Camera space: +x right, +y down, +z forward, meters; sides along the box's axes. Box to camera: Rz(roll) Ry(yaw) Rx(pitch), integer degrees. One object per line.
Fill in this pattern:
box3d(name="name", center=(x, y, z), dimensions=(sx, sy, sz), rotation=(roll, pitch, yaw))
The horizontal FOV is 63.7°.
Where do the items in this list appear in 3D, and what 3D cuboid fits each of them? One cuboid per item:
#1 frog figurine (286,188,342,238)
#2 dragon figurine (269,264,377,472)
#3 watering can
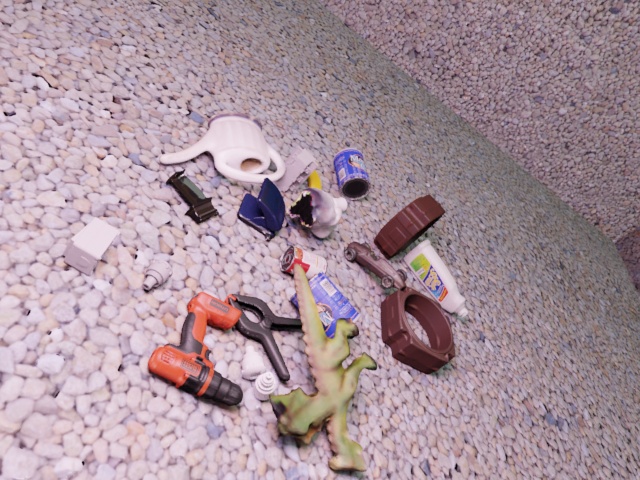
box3d(name="frog figurine", center=(0.004, -0.070, 1.392), dimensions=(0.137, 0.123, 0.158), rotation=(6, -10, 40))
box3d(name="dragon figurine", center=(-0.009, 0.273, 1.016), dimensions=(0.121, 0.408, 0.247), rotation=(-25, 10, 38))
box3d(name="watering can", center=(-0.252, -0.248, 1.359), dimensions=(0.347, 0.229, 0.102), rotation=(7, -42, -31))
